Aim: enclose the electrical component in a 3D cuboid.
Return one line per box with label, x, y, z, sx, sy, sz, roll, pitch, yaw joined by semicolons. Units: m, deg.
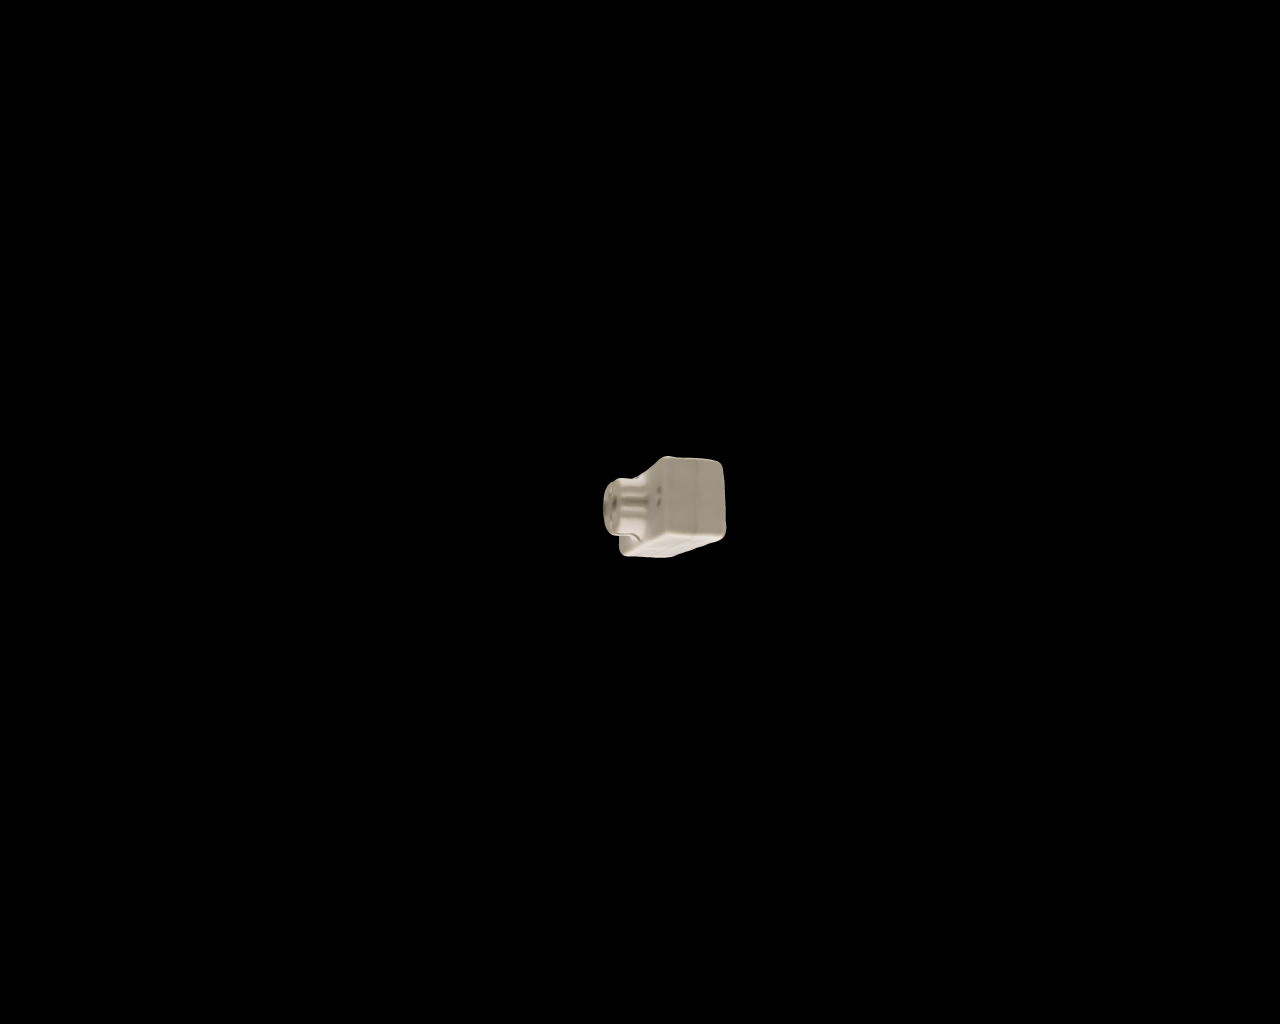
electrical component;0.001;-0.003;0.650;0.076;0.047;0.083;4;-12;-19
